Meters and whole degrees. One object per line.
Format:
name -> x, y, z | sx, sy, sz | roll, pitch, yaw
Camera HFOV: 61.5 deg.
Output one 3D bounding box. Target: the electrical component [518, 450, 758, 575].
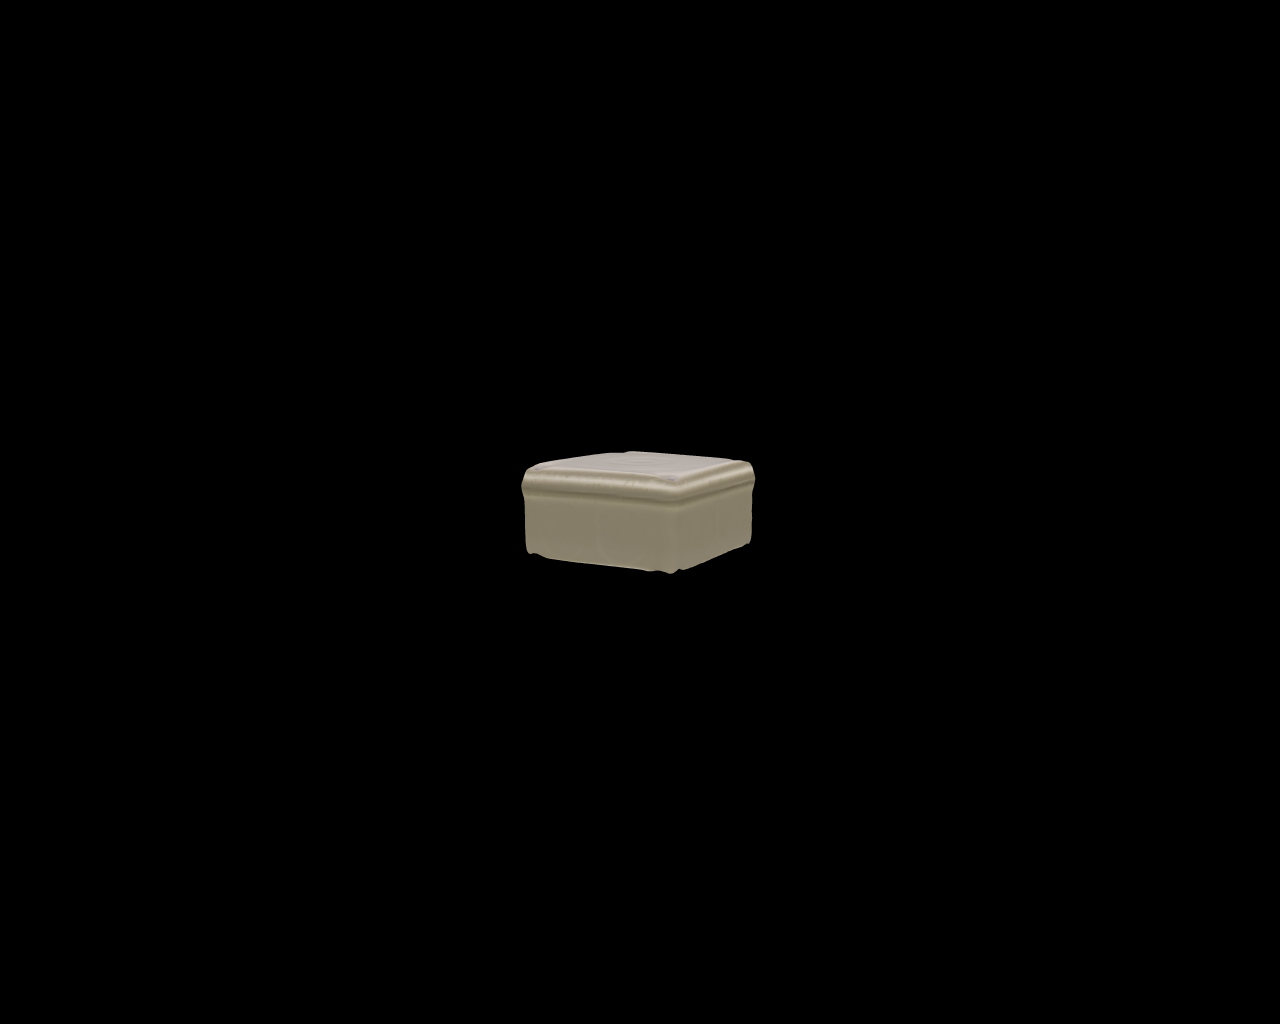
electrical component -> 0.001, -0.003, 0.650 | 0.109, 0.056, 0.109 | 6, 11, 31
